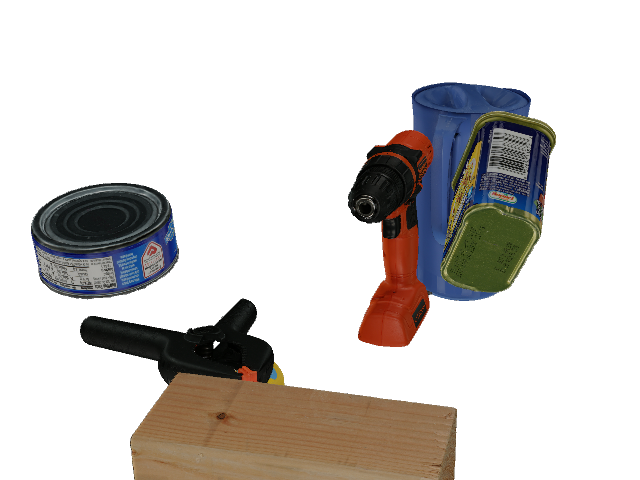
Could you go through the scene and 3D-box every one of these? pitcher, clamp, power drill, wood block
[{"bbox_3d":[0.164,-0.053,1.237,0.149,0.243,0.145,-9,24,-20],"label":"pitcher"},{"bbox_3d":[-0.091,0.090,0.900,0.164,0.036,0.210,-9,16,-32],"label":"clamp"},{"bbox_3d":[0.068,0.003,1.014,0.057,0.188,0.184,8,24,18],"label":"power drill"},{"bbox_3d":[-0.015,0.161,0.738,0.206,0.090,0.090,6,26,15],"label":"wood block"}]

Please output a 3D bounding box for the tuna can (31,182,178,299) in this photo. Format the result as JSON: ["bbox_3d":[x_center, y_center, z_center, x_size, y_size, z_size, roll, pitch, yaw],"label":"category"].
[{"bbox_3d":[-0.130,-0.002,0.646,0.086,0.034,0.086,-3,30,2],"label":"tuna can"}]

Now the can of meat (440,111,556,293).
[{"bbox_3d":[0.121,-0.023,0.737,0.057,0.084,0.102,15,-35,0],"label":"can of meat"}]

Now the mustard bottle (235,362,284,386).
[{"bbox_3d":[-0.094,0.191,1.349,0.096,0.058,0.191,-2,26,0],"label":"mustard bottle"}]
